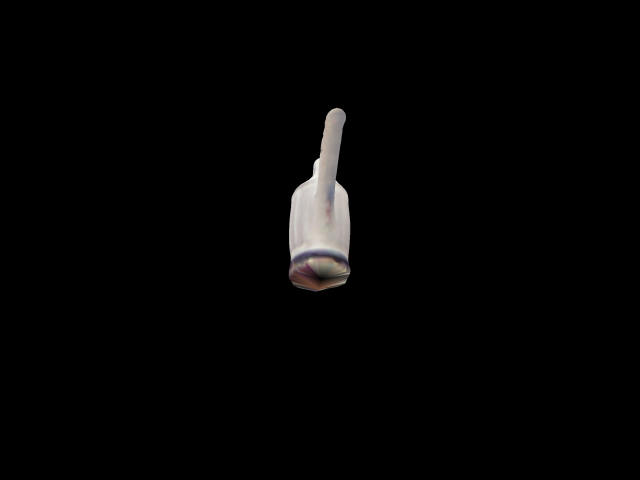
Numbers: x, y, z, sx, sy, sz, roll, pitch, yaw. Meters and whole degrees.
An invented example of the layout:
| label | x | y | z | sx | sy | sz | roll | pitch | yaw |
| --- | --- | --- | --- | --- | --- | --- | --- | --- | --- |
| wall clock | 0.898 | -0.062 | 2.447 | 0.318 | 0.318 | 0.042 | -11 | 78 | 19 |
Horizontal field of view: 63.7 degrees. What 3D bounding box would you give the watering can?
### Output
| label | x | y | z | sx | sy | sz | roll | pitch | yaw |
| --- | --- | --- | --- | --- | --- | --- | --- | --- | --- |
| watering can | 0.003 | -0.043 | 0.850 | 0.104 | 0.228 | 0.341 | 2 | -22 | -5 |
